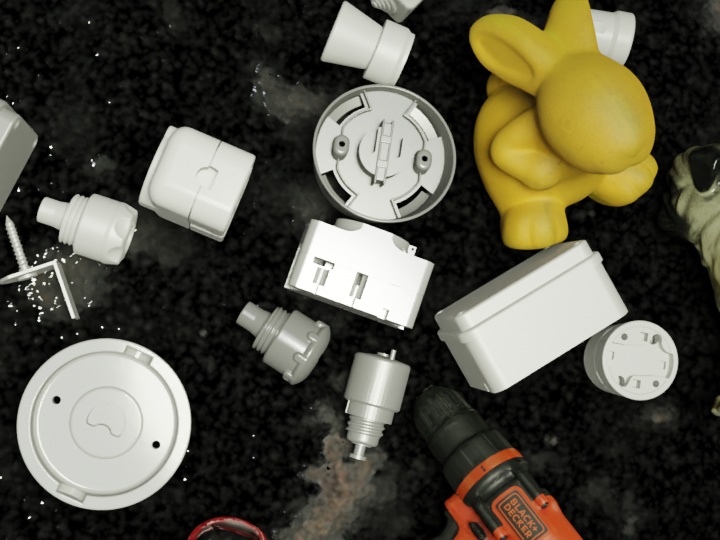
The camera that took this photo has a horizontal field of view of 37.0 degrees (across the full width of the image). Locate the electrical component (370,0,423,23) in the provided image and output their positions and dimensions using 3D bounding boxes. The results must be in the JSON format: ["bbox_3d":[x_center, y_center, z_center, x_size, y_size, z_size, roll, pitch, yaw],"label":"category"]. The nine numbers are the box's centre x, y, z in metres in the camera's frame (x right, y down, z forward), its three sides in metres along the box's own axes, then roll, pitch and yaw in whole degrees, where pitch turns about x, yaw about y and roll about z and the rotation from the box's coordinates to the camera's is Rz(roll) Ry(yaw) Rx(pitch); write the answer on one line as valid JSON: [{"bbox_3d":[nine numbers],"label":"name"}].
[{"bbox_3d":[0.030,-0.239,0.768,0.100,0.048,0.099,44,81,-3],"label":"electrical component"}]

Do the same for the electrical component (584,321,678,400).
[{"bbox_3d":[0.192,0.064,0.771,0.055,0.047,0.055,1,86,-8],"label":"electrical component"}]

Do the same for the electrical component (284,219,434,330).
[{"bbox_3d":[0.000,0.000,0.746,0.089,0.050,0.055,20,84,-6],"label":"electrical component"}]

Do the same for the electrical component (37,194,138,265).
[{"bbox_3d":[-0.185,-0.031,0.725,0.062,0.043,0.043,19,84,-5],"label":"electrical component"}]

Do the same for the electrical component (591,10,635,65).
[{"bbox_3d":[0.174,-0.172,0.790,0.046,0.040,0.040,11,84,-1],"label":"electrical component"}]

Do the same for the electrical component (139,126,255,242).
[{"bbox_3d":[-0.108,-0.057,0.711,0.059,0.095,0.053,23,83,-6],"label":"electrical component"}]

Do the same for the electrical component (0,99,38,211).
[{"bbox_3d":[-0.265,-0.060,0.698,0.057,0.078,0.113,26,83,-3],"label":"electrical component"}]

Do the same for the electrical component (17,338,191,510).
[{"bbox_3d":[-0.166,0.099,0.709,0.108,0.060,0.108,1,86,-8],"label":"electrical component"}]

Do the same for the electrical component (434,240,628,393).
[{"bbox_3d":[0.116,0.031,0.747,0.113,0.078,0.057,-30,93,-9],"label":"electrical component"}]

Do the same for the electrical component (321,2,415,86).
[{"bbox_3d":[0.006,-0.158,0.761,0.055,0.045,0.045,22,83,-7],"label":"electrical component"}]

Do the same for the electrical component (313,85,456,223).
[{"bbox_3d":[0.014,-0.078,0.746,0.099,0.064,0.099,1,86,-8],"label":"electrical component"}]

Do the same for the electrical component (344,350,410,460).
[{"bbox_3d":[0.008,0.092,0.745,0.040,0.040,0.078,16,84,-7],"label":"electrical component"}]

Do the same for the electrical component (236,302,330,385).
[{"bbox_3d":[-0.055,0.045,0.738,0.062,0.048,0.048,33,82,2],"label":"electrical component"}]
